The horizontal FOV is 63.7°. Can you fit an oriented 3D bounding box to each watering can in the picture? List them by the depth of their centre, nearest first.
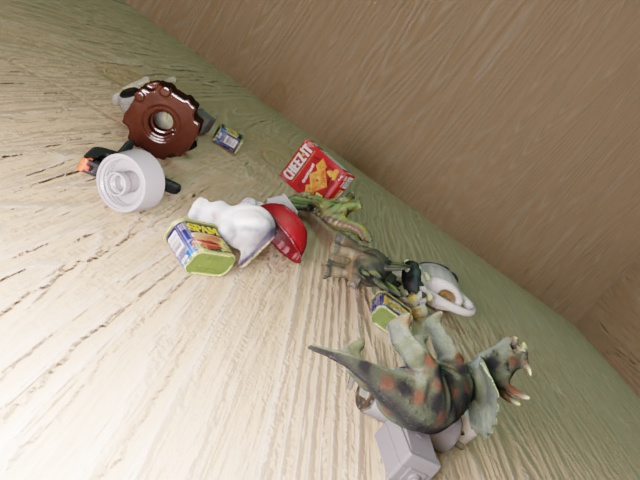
[{"bbox_3d":[0.329,0.129,1.607,0.347,0.103,0.227,28,18,-1],"label":"watering can"}]

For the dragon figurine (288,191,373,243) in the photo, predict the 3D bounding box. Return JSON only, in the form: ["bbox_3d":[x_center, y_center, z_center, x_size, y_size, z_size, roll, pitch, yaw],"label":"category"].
[{"bbox_3d":[0.005,-0.075,1.492,0.243,0.121,0.415,6,15,-8],"label":"dragon figurine"}]

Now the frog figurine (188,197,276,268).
[{"bbox_3d":[-0.168,-0.037,1.008,0.121,0.159,0.140,-40,5,33],"label":"frog figurine"}]
